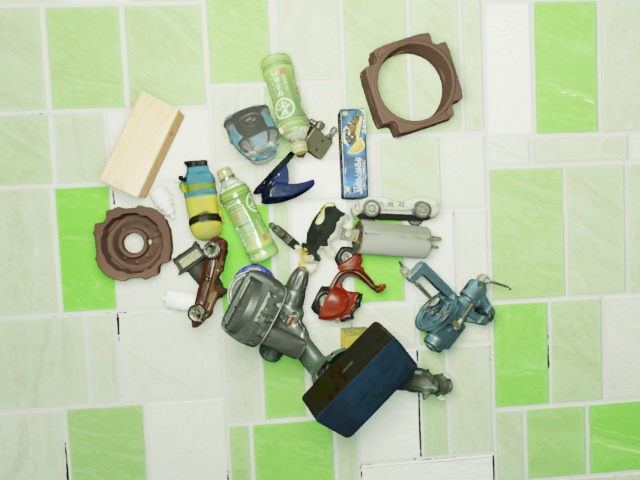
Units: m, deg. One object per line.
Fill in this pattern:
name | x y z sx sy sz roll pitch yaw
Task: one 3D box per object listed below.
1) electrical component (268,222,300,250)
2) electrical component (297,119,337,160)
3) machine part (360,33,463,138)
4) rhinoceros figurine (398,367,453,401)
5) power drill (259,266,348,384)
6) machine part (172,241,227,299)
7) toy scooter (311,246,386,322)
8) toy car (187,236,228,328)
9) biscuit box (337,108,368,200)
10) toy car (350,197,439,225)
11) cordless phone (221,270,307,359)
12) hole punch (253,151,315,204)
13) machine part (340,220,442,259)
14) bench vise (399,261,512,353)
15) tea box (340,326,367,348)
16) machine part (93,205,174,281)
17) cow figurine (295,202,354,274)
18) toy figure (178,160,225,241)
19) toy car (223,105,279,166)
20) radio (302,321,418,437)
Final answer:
electrical component | -0.079 -0.008 1.219 0.063 0.094 0.021 40 90 32
electrical component | -0.017 -0.229 1.225 0.078 0.045 0.102 27 93 -34
machine part | 0.205 -0.347 1.214 0.201 0.087 0.201 -18 94 -5
rhinoceros figurine | 0.218 0.317 1.235 0.190 0.112 0.073 16 87 -25
power drill | -0.033 0.201 1.176 0.207 0.086 0.232 38 109 24
machine part | -0.268 0.078 1.222 0.084 0.039 0.139 -39 93 -10
toy scooter | 0.071 0.115 1.228 0.135 0.075 0.184 28 87 4
toy car | -0.237 0.092 1.161 0.053 0.089 0.202 12 86 -1
biscuit box | 0.075 -0.193 1.222 0.059 0.063 0.202 -3 93 -4
toy car | 0.169 -0.068 1.228 0.202 0.073 0.056 2 75 -5
cordless phone | -0.092 0.158 1.087 0.184 0.089 0.146 28 90 -17
hole punch | -0.081 -0.118 1.184 0.116 0.142 0.092 -45 100 -13
machine part | 0.163 0.000 1.219 0.243 0.079 0.079 4 93 -16
bench vise | 0.284 0.128 1.229 0.240 0.129 0.223 44 90 -13
tea box | 0.086 0.291 1.231 0.068 0.098 0.169 -3 92 -5
machine part | -0.413 0.006 1.196 0.179 0.056 0.179 0 92 -5
cow figurine | -0.002 -0.002 1.202 0.068 0.098 0.167 32 89 29
toy figure | -0.264 -0.088 1.187 0.082 0.089 0.180 -6 96 3
toy car | -0.138 -0.219 1.180 0.109 0.162 0.102 -27 140 -7
radio | 0.087 0.295 1.122 0.229 0.073 0.131 -45 127 -1
